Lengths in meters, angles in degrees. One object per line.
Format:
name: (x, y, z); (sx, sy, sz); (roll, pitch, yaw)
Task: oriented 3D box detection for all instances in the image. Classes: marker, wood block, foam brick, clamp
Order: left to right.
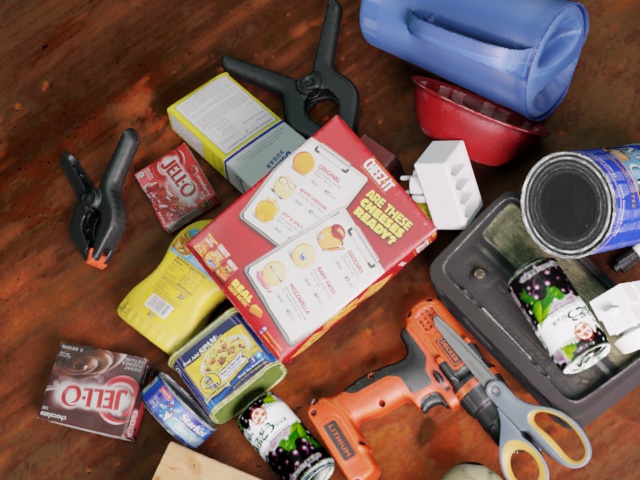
clamp: (-0.259, -0.053, 1.285); (0.120, 0.039, 0.171); (-27, 63, 30)
wood block: (-0.066, 0.286, 1.059); (0.206, 0.090, 0.090); (18, 73, 22)
clamp: (-0.004, -0.190, 1.282); (0.164, 0.036, 0.210); (-35, 64, -1)
foam brick: (0.048, -0.070, 1.205); (0.051, 0.053, 0.078); (39, 82, 26)
marker: (0.354, -0.004, 1.108); (0.121, 0.020, 0.020); (-35, 62, -1)

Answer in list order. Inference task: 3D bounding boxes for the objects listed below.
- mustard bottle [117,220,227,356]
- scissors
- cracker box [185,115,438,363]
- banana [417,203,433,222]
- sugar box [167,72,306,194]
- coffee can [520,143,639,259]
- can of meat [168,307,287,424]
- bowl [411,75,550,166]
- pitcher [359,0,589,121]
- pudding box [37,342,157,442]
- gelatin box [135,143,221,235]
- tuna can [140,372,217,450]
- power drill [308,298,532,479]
mustard bottle: (-0.135, 0.036, 1.208); (0.096, 0.058, 0.191); (33, 79, 25)
scissors: (0.167, 0.166, 1.032); (0.202, 0.016, 0.096); (34, 100, 28)
cracker box: (-0.007, 0.001, 1.132); (0.213, 0.072, 0.164); (-40, 80, 1)
banana: (0.100, -0.029, 1.185); (0.070, 0.037, 0.197); (26, 74, 42)
sugar box: (-0.091, -0.119, 1.263); (0.093, 0.048, 0.176); (-37, 63, -19)
coffee can: (0.279, -0.040, 1.046); (0.103, 0.140, 0.103); (9, 103, 44)
can of meat: (-0.098, 0.137, 1.154); (0.102, 0.057, 0.084); (-39, 64, -4)
bowl: (0.164, -0.124, 1.161); (0.162, 0.161, 0.055); (30, 108, 25)
pitcher: (0.161, -0.235, 1.195); (0.243, 0.149, 0.145); (27, 70, 29)
pudding box: (-0.248, 0.170, 1.192); (0.114, 0.039, 0.090); (8, 70, 20)
gelatin box: (-0.171, -0.062, 1.277); (0.073, 0.030, 0.089); (-32, 63, 1)
tuna can: (-0.151, 0.182, 1.132); (0.033, 0.086, 0.086); (-44, 63, -5)
power drill: (0.097, 0.176, 1.083); (0.187, 0.057, 0.184); (-34, 65, -3)
